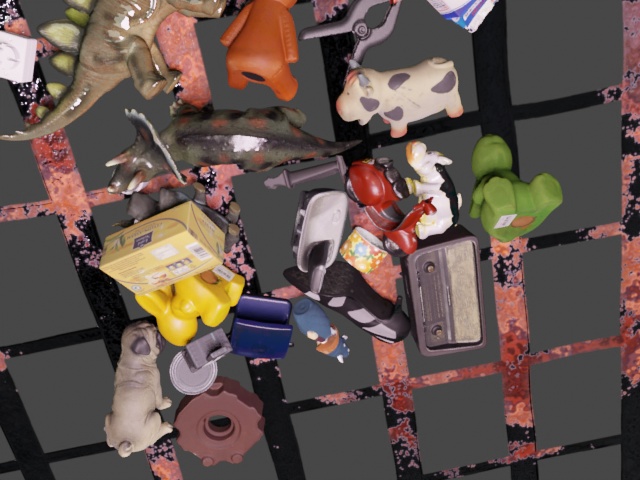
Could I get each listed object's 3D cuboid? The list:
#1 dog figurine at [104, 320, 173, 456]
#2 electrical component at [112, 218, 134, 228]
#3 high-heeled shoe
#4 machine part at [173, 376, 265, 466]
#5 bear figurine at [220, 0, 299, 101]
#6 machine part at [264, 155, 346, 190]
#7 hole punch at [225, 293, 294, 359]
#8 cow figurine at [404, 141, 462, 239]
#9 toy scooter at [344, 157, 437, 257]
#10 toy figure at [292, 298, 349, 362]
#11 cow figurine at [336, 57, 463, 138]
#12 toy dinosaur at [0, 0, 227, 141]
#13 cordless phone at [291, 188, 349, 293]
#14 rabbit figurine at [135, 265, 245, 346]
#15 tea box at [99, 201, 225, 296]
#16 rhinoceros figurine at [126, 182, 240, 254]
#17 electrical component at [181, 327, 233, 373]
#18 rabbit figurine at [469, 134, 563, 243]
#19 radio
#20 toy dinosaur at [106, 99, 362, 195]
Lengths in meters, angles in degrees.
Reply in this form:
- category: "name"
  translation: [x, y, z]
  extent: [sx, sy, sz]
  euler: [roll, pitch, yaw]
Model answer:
- category: "dog figurine"
  translation: [-0.331, 0.259, 0.956]
  extent: [0.121, 0.172, 0.190]
  euler: [-4, 117, -15]
- category: "electrical component"
  translation: [-0.320, 0.008, 0.935]
  extent: [0.078, 0.045, 0.102]
  euler: [-4, 115, -33]
- category: "high-heeled shoe"
  translation: [0.051, 0.121, 1.003]
  extent: [0.249, 0.086, 0.145]
  euler: [16, 140, 9]
- category: "machine part"
  translation: [-0.197, 0.357, 1.056]
  extent: [0.179, 0.056, 0.179]
  euler: [-1, 107, -4]
- category: "bear figurine"
  translation: [-0.078, -0.330, 0.811]
  extent: [0.120, 0.132, 0.195]
  euler: [12, 85, 4]
- category: "machine part"
  translation: [-0.024, -0.108, 0.899]
  extent: [0.139, 0.084, 0.039]
  euler: [-14, 86, -1]
- category: "hole punch"
  translation: [-0.109, 0.171, 0.984]
  extent: [0.142, 0.092, 0.115]
  euler: [7, 112, -11]
- category: "cow figurine"
  translation: [0.197, -0.093, 0.924]
  extent: [0.098, 0.068, 0.167]
  euler: [-11, 113, -6]
- category: "toy scooter"
  translation: [0.122, -0.065, 0.878]
  extent: [0.075, 0.135, 0.184]
  euler: [-30, 89, -32]
- category: "toy figure"
  translation: [0.005, 0.170, 1.000]
  extent: [0.064, 0.058, 0.154]
  euler: [-52, 127, -24]
- category: "cow figurine"
  translation: [0.121, -0.233, 0.847]
  extent: [0.195, 0.086, 0.127]
  euler: [-17, 133, 3]
- category: "toy dinosaur"
  translation: [-0.297, -0.301, 0.801]
  extent: [0.198, 0.105, 0.471]
  euler: [38, 93, -7]
- category: "cordless phone"
  translation: [-0.001, -0.003, 0.879]
  extent: [0.089, 0.184, 0.146]
  euler: [11, 108, -3]
- category: "rabbit figurine"
  translation: [-0.239, 0.115, 0.941]
  extent: [0.162, 0.122, 0.173]
  euler: [28, 120, -9]
- category: "tea box"
  translation: [-0.247, 0.016, 0.848]
  extent: [0.170, 0.068, 0.098]
  euler: [-19, 138, 17]
- category: "rhinoceros figurine"
  translation: [-0.223, -0.037, 0.898]
  extent: [0.190, 0.073, 0.112]
  euler: [21, 135, -28]
- category: "electrical component"
  translation: [-0.198, 0.192, 0.946]
  extent: [0.075, 0.119, 0.048]
  euler: [-26, 79, -24]
- category: "rabbit figurine"
  translation: [0.309, -0.093, 0.901]
  extent: [0.121, 0.170, 0.159]
  euler: [-11, 151, 1]
- category: "radio"
  translation: [0.225, 0.096, 0.988]
  extent: [0.131, 0.073, 0.229]
  euler: [-12, 109, -1]
- category: "toy dinosaur"
  translation: [-0.128, -0.149, 0.816]
  extent: [0.405, 0.192, 0.131]
  euler: [-5, 111, -1]
